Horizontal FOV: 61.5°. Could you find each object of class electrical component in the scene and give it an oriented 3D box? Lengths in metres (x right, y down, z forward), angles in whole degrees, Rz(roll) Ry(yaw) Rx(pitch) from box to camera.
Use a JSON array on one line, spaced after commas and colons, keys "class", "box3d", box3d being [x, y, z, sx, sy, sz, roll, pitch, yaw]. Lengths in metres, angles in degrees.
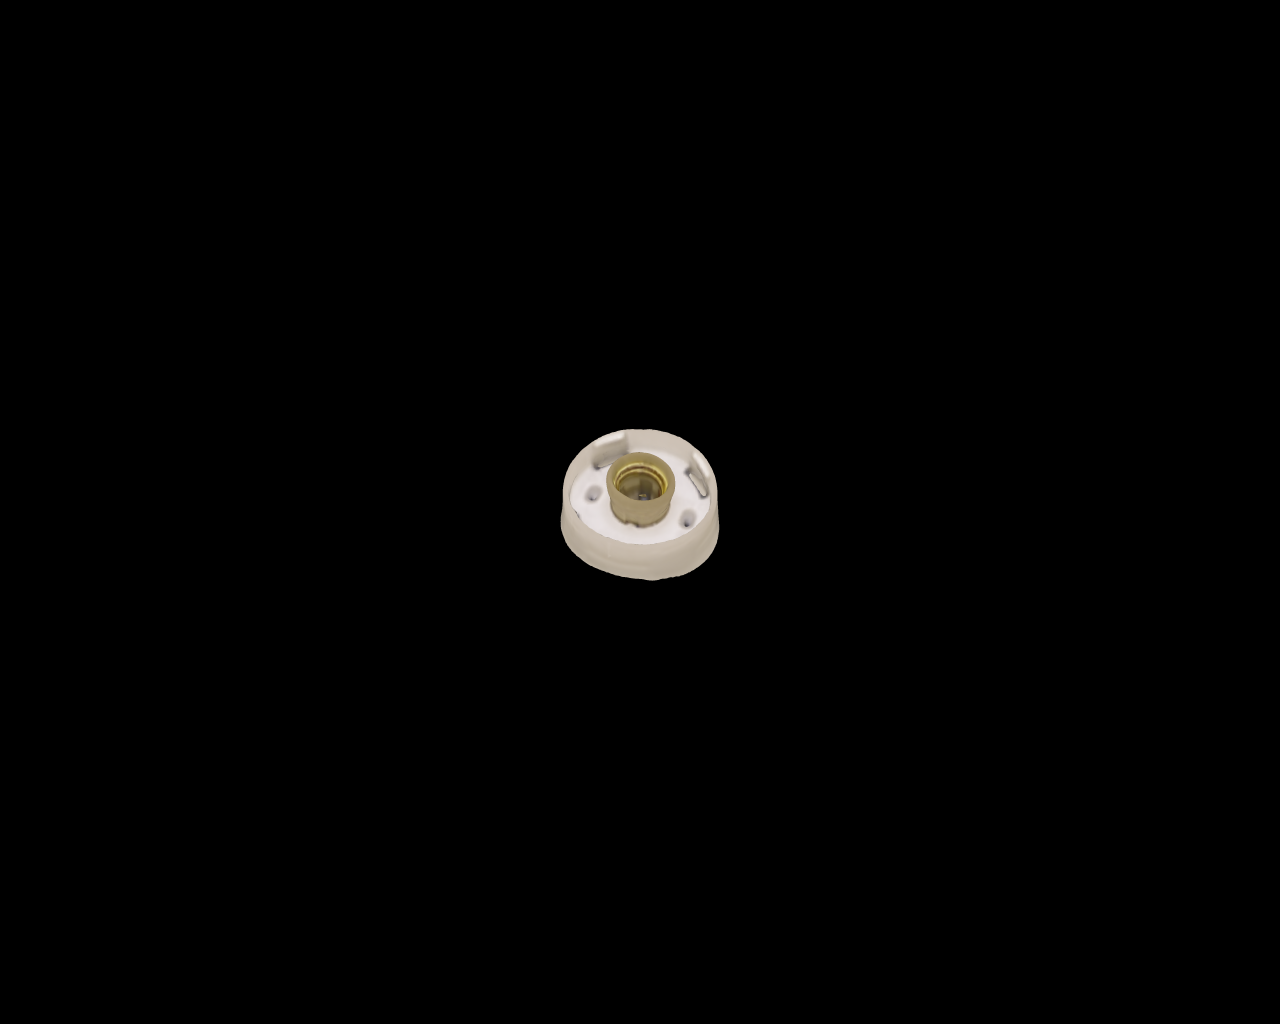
[{"class": "electrical component", "box3d": [0.001, -0.003, 0.650, 0.099, 0.099, 0.064, 0, -37, 0]}]
